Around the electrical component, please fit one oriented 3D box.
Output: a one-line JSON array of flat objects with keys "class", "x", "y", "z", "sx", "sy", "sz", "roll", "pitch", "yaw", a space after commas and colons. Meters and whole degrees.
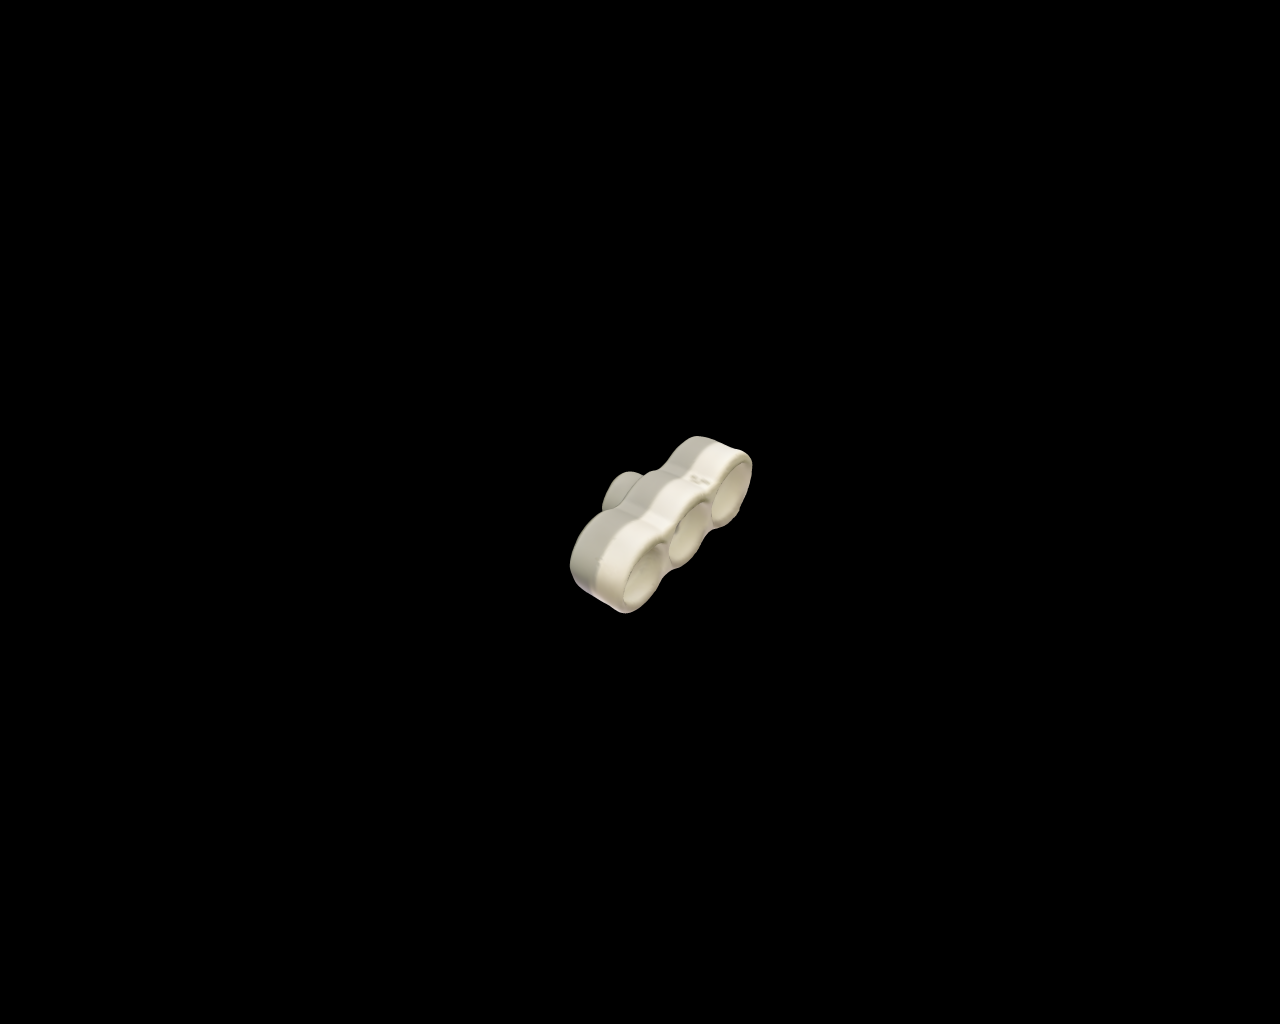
[{"class": "electrical component", "x": 0.001, "y": -0.003, "z": 0.650, "sx": 0.074, "sy": 0.052, "sz": 0.138, "roll": 27, "pitch": 49, "yaw": 26}]
